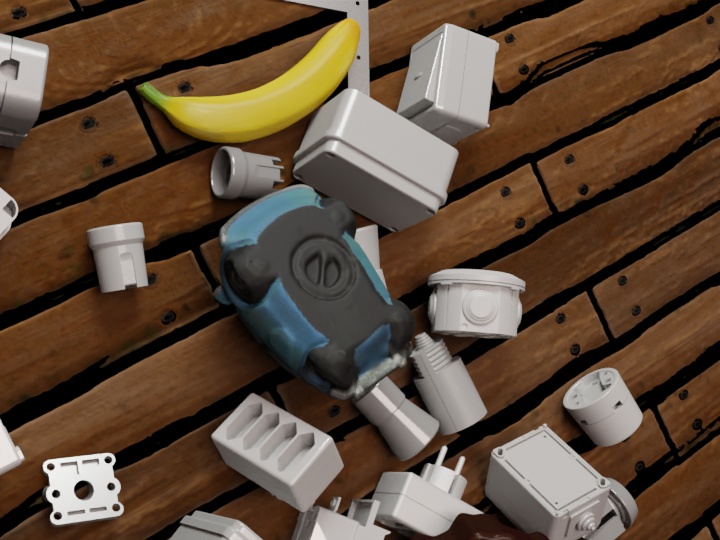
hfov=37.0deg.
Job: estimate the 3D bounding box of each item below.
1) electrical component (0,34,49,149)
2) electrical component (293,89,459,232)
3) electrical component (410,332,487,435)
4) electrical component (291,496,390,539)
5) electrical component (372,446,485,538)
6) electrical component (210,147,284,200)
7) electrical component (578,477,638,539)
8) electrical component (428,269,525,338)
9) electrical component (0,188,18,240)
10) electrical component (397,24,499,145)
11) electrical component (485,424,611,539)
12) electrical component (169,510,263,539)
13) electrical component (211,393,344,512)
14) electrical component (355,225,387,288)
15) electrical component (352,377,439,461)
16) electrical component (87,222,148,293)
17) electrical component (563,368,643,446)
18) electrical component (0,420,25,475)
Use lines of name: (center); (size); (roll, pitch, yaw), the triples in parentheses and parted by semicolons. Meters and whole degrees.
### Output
electrical component: (-0.251, -0.122, 0.726); (0.059, 0.095, 0.053); (10, 76, -25)
electrical component: (0.012, -0.085, 0.864); (0.113, 0.078, 0.057); (28, 66, -20)
electrical component: (0.067, 0.089, 0.880); (0.043, 0.043, 0.081); (-28, 94, -28)
electrical component: (-0.019, 0.209, 0.816); (0.064, 0.042, 0.081); (26, 70, -17)
electrical component: (0.062, 0.179, 0.859); (0.083, 0.047, 0.075); (32, 68, -19)
electrical component: (-0.087, -0.073, 0.834); (0.046, 0.040, 0.040); (4, 79, -33)
electrical component: (0.205, 0.212, 0.928); (0.055, 0.048, 0.066); (-33, 96, -20)
electrical component: (0.095, 0.028, 0.886); (0.080, 0.080, 0.051); (8, 83, -26)
electrical component: (-0.295, -0.045, 0.711); (0.113, 0.057, 0.078); (43, 65, -14)
electrical component: (0.074, -0.165, 0.919); (0.061, 0.062, 0.096); (14, 75, -24)
electrical component: (0.156, 0.185, 0.877); (0.062, 0.096, 0.061); (-21, 133, -29)
electrical component: (-0.080, 0.223, 0.744); (0.109, 0.109, 0.056); (44, 67, -14)
electrical component: (-0.056, 0.144, 0.795); (0.047, 0.083, 0.075); (-47, 141, -26)
electrical component: (0.000, 0.000, 0.864); (0.044, 0.044, 0.065); (-15, 93, -28)
electrical component: (0.026, 0.114, 0.857); (0.065, 0.044, 0.044); (47, 64, -7)
electrical component: (-0.174, -0.009, 0.778); (0.040, 0.040, 0.046); (-10, 91, -28)
electrical component: (0.215, 0.121, 0.944); (0.055, 0.055, 0.047); (-43, 105, -27)
electrical component: (-0.258, 0.108, 0.680); (0.061, 0.096, 0.061); (-27, 94, -28)
